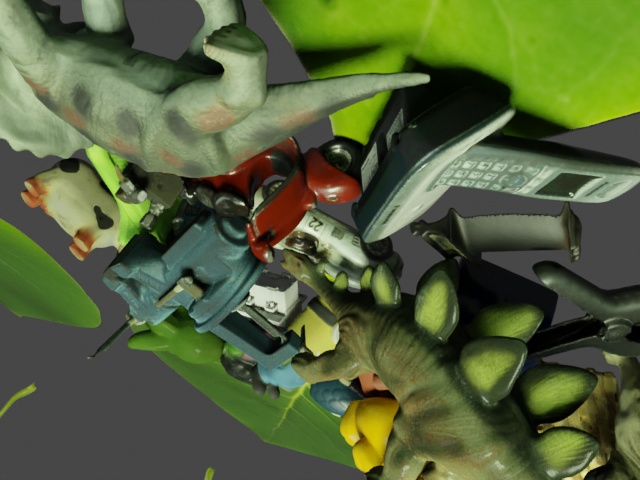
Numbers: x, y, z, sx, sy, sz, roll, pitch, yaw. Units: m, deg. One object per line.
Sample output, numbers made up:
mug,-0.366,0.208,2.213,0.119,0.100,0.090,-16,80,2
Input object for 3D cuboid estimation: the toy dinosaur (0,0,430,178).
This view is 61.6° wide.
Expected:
toy dinosaur,-0.133,-0.115,0.429,0.405,0.131,0.192,24,146,10

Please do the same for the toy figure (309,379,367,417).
toy figure,0.058,0.244,0.797,0.155,0.058,0.064,22,140,24

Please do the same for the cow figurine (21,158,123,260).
cow figurine,-0.301,-0.034,0.759,0.195,0.127,0.085,47,148,-7

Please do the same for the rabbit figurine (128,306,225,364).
rabbit figurine,-0.222,0.138,0.877,0.159,0.121,0.170,16,-173,-37

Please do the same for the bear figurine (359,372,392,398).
bear figurine,0.145,0.147,0.669,0.196,0.120,0.131,7,150,23

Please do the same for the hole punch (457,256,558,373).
hole punch,0.171,0.088,0.554,0.142,0.116,0.092,25,144,3

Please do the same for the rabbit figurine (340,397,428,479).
rabbit figurine,0.092,0.288,0.653,0.122,0.173,0.162,26,158,-13

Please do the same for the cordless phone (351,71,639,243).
cordless phone,0.128,-0.045,0.412,0.184,0.089,0.146,9,155,-9

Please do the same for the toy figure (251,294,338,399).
toy figure,-0.018,0.140,0.738,0.089,0.180,0.082,55,-171,13

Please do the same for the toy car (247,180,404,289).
toy car,-0.001,-0.002,0.602,0.202,0.056,0.073,28,152,-1

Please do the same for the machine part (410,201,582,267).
machine part,0.157,-0.003,0.474,0.139,0.039,0.084,-4,151,40

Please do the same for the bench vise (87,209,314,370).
bench vise,-0.116,0.076,0.608,0.240,0.129,0.223,41,114,-16

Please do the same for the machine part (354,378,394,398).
machine part,0.146,0.264,0.890,0.201,0.087,0.201,36,149,-16

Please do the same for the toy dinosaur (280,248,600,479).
toy dinosaur,0.114,0.138,0.454,0.472,0.105,0.198,43,121,31

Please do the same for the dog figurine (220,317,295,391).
dog figurine,-0.054,0.168,0.871,0.191,0.108,0.219,16,151,-17

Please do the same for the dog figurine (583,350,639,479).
dog figurine,0.328,0.184,0.491,0.121,0.190,0.172,19,149,15

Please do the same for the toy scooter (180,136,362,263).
toy scooter,-0.058,-0.049,0.490,0.184,0.135,0.075,18,152,19

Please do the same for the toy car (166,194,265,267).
toy car,-0.122,0.012,0.697,0.103,0.109,0.161,-7,129,13

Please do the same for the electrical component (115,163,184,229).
electrical component,-0.182,-0.073,0.588,0.045,0.102,0.078,-4,136,51
